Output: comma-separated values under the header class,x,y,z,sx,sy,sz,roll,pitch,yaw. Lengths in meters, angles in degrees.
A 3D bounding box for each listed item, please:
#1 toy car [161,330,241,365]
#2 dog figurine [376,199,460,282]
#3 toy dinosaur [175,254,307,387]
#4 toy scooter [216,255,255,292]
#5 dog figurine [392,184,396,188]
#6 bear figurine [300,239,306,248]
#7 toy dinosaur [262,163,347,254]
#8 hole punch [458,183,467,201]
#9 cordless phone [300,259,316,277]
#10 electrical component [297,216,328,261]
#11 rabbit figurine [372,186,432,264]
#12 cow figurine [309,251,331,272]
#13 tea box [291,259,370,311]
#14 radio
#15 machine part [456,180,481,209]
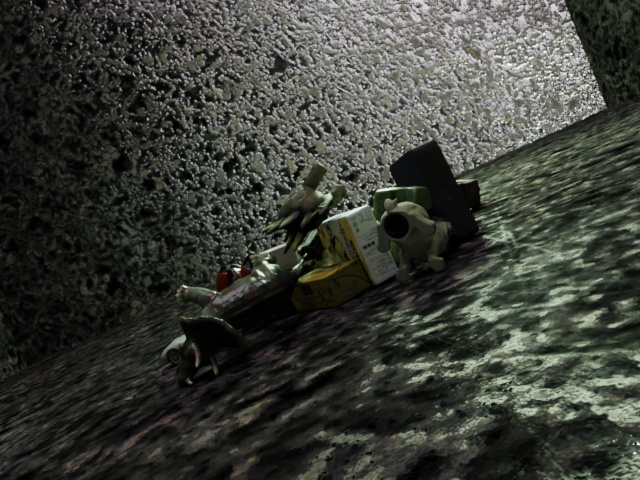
class,x,y,z,sx,sy,sz,roll,pitch,yaw
toy car,-0.268,0.225,1.214,0.202,0.056,0.073,-23,4,12
dog figurine,0.197,-0.026,1.060,0.121,0.172,0.190,-9,18,29
toy dinosaur,-0.134,0.117,1.056,0.405,0.131,0.192,-32,30,-30
toy scooter,-0.188,0.116,1.236,0.075,0.135,0.184,14,-20,-30
dog figurine,0.232,-0.084,1.457,0.191,0.108,0.219,-43,8,17
bear figurine,-0.016,0.050,1.637,0.132,0.120,0.196,-27,1,17
toy dinosaur,-0.031,-0.066,1.222,0.198,0.105,0.471,-55,7,-16
hole punch,0.321,-0.084,1.374,0.116,0.142,0.092,-5,15,32
cordless phone,-0.097,0.110,1.344,0.184,0.088,0.146,-30,1,18
electrical component,-0.003,-0.004,1.400,0.075,0.047,0.119,-23,30,52
rabbit figurine,0.166,-0.029,1.184,0.121,0.170,0.159,-6,6,-11
cow figurine,0.034,0.056,1.404,0.127,0.085,0.195,-36,18,16
tea box,0.014,0.098,1.148,0.098,0.068,0.170,-28,6,-32
radio,0.252,-0.097,1.215,0.073,0.229,0.131,-25,-1,-20
machine part,0.372,-0.127,1.650,0.201,0.087,0.201,-12,6,-11
